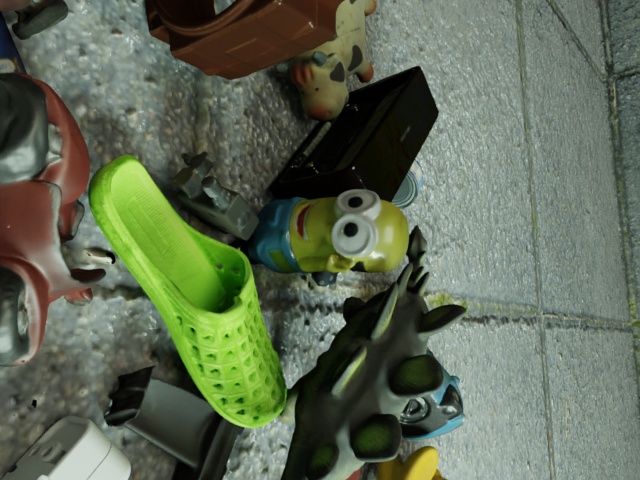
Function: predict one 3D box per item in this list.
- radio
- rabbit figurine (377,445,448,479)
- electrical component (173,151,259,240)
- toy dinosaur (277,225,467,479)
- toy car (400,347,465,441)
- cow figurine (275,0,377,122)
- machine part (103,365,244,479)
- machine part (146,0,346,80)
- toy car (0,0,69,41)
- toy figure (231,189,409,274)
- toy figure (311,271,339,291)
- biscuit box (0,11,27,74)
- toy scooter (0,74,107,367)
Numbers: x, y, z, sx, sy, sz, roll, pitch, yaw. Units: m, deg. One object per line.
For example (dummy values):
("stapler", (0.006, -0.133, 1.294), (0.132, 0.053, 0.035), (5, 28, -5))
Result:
("radio", (0.046, -0.109, 0.643), (0.073, 0.131, 0.229), (57, 45, -26))
("rabbit figurine", (0.118, 0.338, 0.658), (0.173, 0.122, 0.162), (20, 63, -46))
("electrical component", (-0.096, -0.041, 0.502), (0.045, 0.078, 0.102), (-62, 147, -18))
("toy dinosaur", (0.030, 0.143, 0.496), (0.105, 0.198, 0.471), (30, 53, 0))
("toy car", (0.115, 0.180, 0.710), (0.161, 0.109, 0.103), (52, 24, -16))
("cow figurine", (0.011, -0.239, 0.663), (0.127, 0.086, 0.195), (22, 69, -53))
("machine part", (-0.121, 0.163, 0.466), (0.138, 0.039, 0.084), (51, 52, -34))
("machine part", (-0.067, -0.262, 0.478), (0.087, 0.201, 0.201), (8, 78, -53))
("toy car", (-0.194, -0.218, 0.386), (0.202, 0.053, 0.089), (-87, 154, -51))
("toy figure", (-0.001, -0.005, 0.530), (0.089, 0.180, 0.082), (0, 85, -54))
("toy figure", (0.029, 0.002, 0.663), (0.154, 0.058, 0.064), (-47, 112, -38))
("biscuit box", (-0.264, -0.187, 0.339), (0.063, 0.059, 0.202), (-32, 108, -48))
("toy scooter", (-0.188, -0.010, 0.362), (0.135, 0.075, 0.184), (81, 5, -79))
